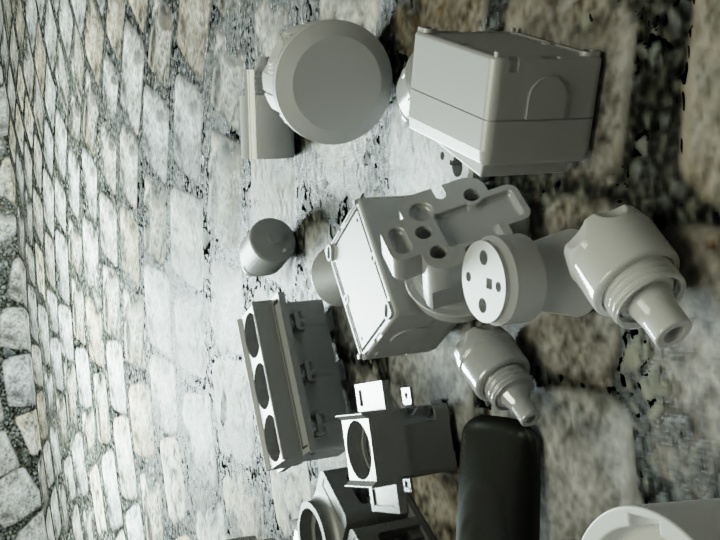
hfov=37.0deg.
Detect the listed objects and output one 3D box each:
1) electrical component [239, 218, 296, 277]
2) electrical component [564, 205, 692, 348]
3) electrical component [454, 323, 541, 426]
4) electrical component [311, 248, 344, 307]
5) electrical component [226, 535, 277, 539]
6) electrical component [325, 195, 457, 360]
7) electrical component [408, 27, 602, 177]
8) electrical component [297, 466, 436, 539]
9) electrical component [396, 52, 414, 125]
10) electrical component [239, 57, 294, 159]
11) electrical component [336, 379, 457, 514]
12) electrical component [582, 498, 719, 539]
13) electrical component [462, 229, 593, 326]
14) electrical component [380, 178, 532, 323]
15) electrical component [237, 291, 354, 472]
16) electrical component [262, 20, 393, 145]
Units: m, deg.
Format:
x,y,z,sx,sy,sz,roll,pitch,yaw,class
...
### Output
x,y,z,sx,sy,sz,roll,pitch,yaw,class
-0.083,-0.014,0.910,0.078,0.040,0.040,136,125,-60,electrical component
0.120,0.005,0.468,0.043,0.043,0.062,109,146,-41,electrical component
0.078,0.059,0.582,0.061,0.035,0.035,58,144,42,electrical component
0.000,0.000,0.734,0.065,0.044,0.044,-16,80,60,electrical component
-0.117,0.276,0.974,0.054,0.095,0.059,138,124,-60,electrical component
0.023,-0.002,0.656,0.061,0.061,0.096,122,136,-53,electrical component
0.067,-0.087,0.544,0.096,0.062,0.061,-141,50,-57,electrical component
-0.004,0.240,0.764,0.105,0.060,0.186,-125,38,-47,electrical component
0.041,-0.100,0.621,0.062,0.048,0.048,144,118,-70,electrical component
-0.075,-0.131,0.868,0.043,0.043,0.081,-162,69,-64,electrical component
0.024,0.108,0.672,0.042,0.064,0.081,159,105,-66,electrical component
0.141,0.143,0.428,0.108,0.060,0.108,175,90,-66,electrical component
0.084,0.003,0.531,0.045,0.055,0.045,175,90,-65,electrical component
0.052,-0.008,0.583,0.057,0.078,0.058,82,166,-53,electrical component
-0.048,0.086,0.827,0.078,0.063,0.121,135,126,-59,electrical component
-0.023,-0.126,0.713,0.051,0.080,0.080,-142,52,-65,electrical component
